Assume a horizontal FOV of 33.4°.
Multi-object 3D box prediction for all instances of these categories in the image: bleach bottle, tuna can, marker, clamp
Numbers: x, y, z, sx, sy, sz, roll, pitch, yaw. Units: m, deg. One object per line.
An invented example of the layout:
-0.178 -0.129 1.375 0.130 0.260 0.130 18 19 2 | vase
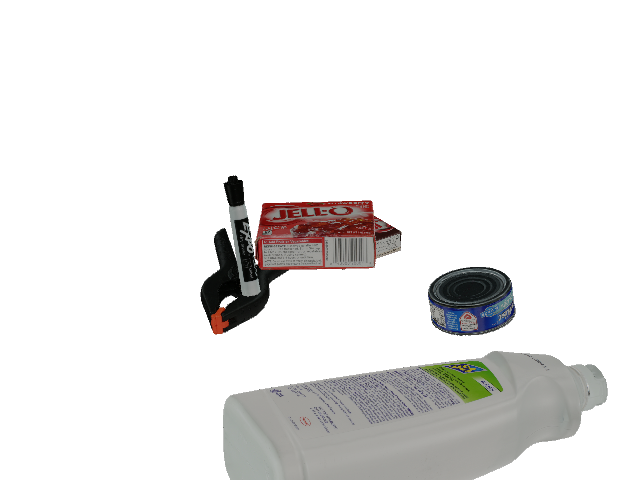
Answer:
0.072 0.115 0.658 0.250 0.068 0.103 -8 23 -23 | bleach bottle
0.152 0.060 1.074 0.086 0.034 0.086 -9 24 4 | tuna can
-0.078 -0.004 1.053 0.020 0.121 0.020 -8 16 2 | marker
-0.081 0.045 1.250 0.120 0.039 0.171 -2 40 12 | clamp

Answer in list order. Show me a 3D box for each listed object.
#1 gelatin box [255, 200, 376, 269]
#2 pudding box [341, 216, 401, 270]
-0.003 -0.006 0.813 0.089 0.030 0.073 -1 22 2 | gelatin box
0.053 -0.001 1.621 0.113 0.039 0.090 -20 31 -28 | pudding box
